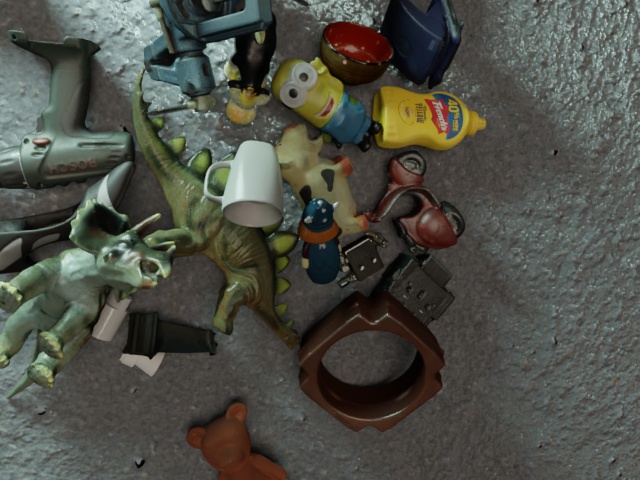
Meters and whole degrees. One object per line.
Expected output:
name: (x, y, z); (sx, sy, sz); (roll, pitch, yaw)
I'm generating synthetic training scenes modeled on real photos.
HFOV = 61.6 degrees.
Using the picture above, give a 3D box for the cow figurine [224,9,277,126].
cow figurine: (-0.099, -0.253, 0.785); (0.068, 0.098, 0.167); (3, 97, -21)

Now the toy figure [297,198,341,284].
toy figure: (-0.002, -0.001, 0.794); (0.064, 0.058, 0.154); (-49, 146, -40)

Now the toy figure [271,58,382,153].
toy figure: (0.006, -0.204, 0.829); (0.180, 0.089, 0.082); (29, 78, -25)

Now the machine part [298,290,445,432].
machine part: (0.081, 0.196, 0.869); (0.201, 0.087, 0.201); (41, 108, -17)

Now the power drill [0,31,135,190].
power drill: (-0.377, -0.172, 0.733); (0.232, 0.086, 0.207); (-2, 94, -16)

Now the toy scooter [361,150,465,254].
toy scooter: (0.147, -0.044, 0.890); (0.135, 0.075, 0.183); (-37, 102, -6)

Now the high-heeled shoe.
high-heeled shoe: (-0.375, -0.042, 0.738); (0.145, 0.086, 0.248); (34, 103, -29)

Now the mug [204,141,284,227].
mug: (-0.102, -0.082, 0.741); (0.110, 0.080, 0.107); (6, 64, -7)

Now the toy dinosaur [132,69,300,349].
toy dinosaur: (-0.160, -0.023, 0.803); (0.198, 0.105, 0.471); (-41, 105, -14)

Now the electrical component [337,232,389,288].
electrical component: (0.068, 0.028, 0.893); (0.102, 0.045, 0.078); (-24, 102, -10)

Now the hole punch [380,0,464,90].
hole punch: (0.151, -0.308, 0.821); (0.092, 0.142, 0.116); (-8, 69, -14)

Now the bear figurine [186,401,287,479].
bear figurine: (-0.122, 0.370, 0.851); (0.120, 0.132, 0.195); (-26, 109, -10)

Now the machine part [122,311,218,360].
machine part: (-0.225, 0.150, 0.821); (0.139, 0.084, 0.039); (14, 133, -22)

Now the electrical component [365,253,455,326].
electrical component: (0.160, 0.089, 0.920); (0.115, 0.058, 0.134); (41, 87, -18)

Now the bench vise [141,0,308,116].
bench vise: (-0.143, -0.279, 0.693); (0.129, 0.241, 0.223); (-15, 105, -51)

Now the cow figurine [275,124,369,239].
cow figurine: (-0.011, -0.087, 0.840); (0.127, 0.086, 0.194); (-22, 107, -12)

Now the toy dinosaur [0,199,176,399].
toy dinosaur: (-0.334, 0.082, 0.721); (0.131, 0.405, 0.192); (46, 44, -8)
